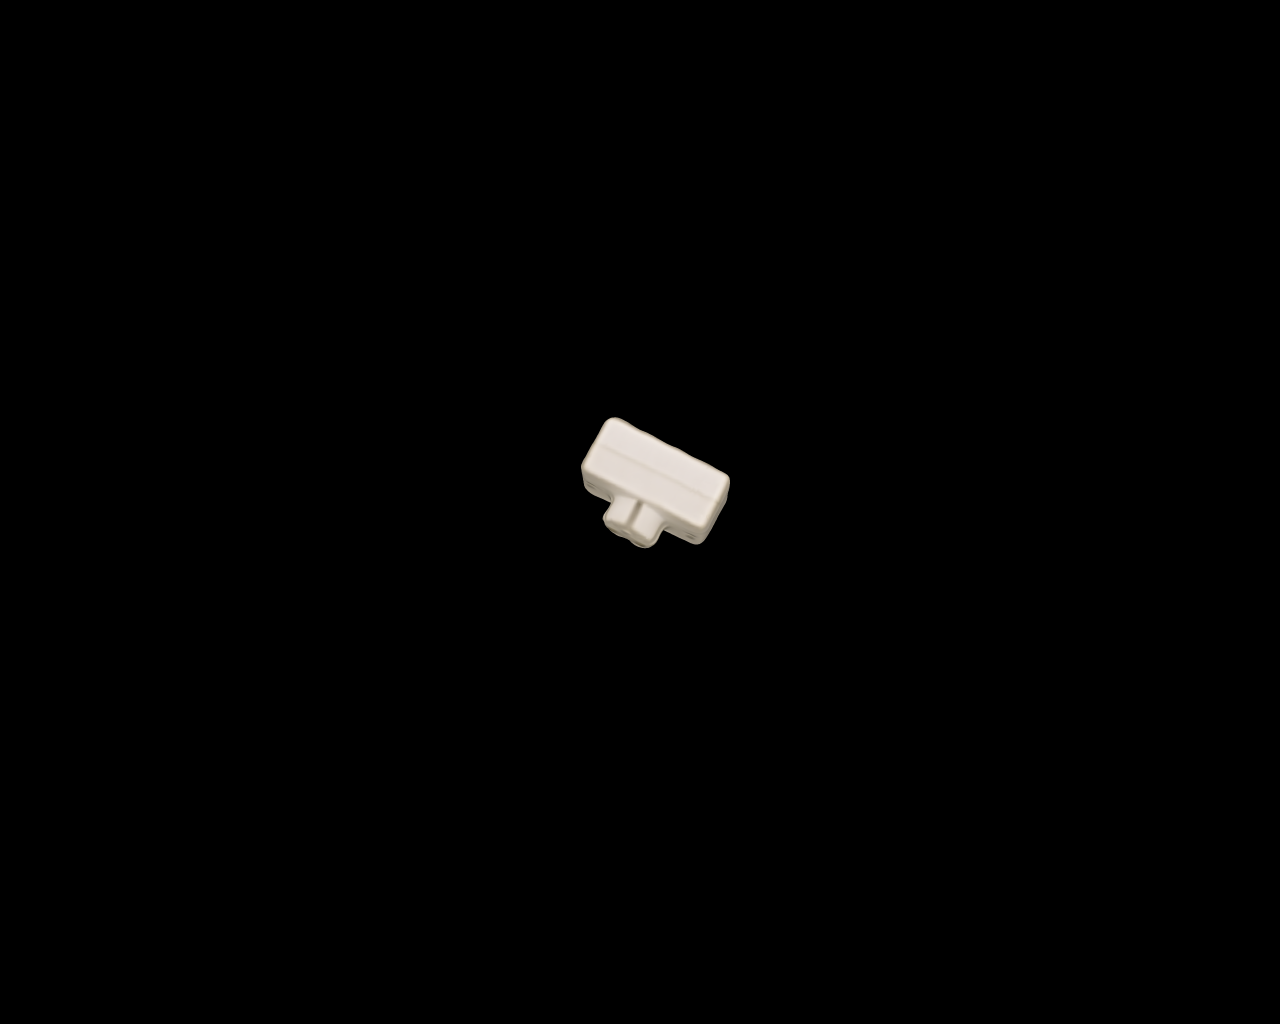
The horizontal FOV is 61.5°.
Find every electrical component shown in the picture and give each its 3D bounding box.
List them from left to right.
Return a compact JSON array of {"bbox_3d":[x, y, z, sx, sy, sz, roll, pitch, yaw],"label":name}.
[{"bbox_3d":[0.001,-0.003,0.650,0.083,0.076,0.047,27,-14,7],"label":"electrical component"}]
